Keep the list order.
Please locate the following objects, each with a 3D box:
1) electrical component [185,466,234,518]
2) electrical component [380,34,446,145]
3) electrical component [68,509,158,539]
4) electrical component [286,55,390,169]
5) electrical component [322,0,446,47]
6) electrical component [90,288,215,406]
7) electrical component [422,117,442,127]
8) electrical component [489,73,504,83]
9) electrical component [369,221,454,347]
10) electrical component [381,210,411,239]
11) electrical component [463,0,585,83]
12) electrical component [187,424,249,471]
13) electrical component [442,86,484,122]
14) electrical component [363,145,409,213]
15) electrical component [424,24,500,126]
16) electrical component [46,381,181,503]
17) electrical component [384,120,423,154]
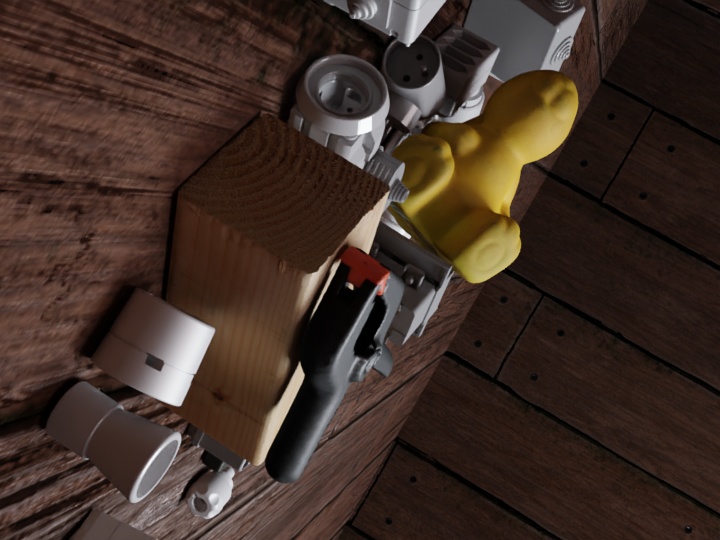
[{"bbox_3d":[-0.134,0.200,0.990,0.035,0.035,0.061,-64,171,26],"label":"electrical component"},{"bbox_3d":[0.033,-0.131,0.818,0.079,0.044,0.077,-59,169,-4],"label":"electrical component"},{"bbox_3d":[-0.183,0.213,0.736,0.096,0.061,0.061,-60,174,-51],"label":"electrical component"},{"bbox_3d":[-0.014,-0.095,0.667,0.078,0.058,0.057,-53,171,-31],"label":"electrical component"},{"bbox_3d":[0.022,-0.176,0.593,0.096,0.062,0.061,-54,169,-25],"label":"electrical component"},{"bbox_3d":[-0.113,0.042,0.593,0.047,0.055,0.055,-62,170,-5],"label":"electrical component"},{"bbox_3d":[0.080,-0.118,1.029,0.048,0.062,0.048,-56,169,-16],"label":"electrical component"},{"bbox_3d":[0.177,-0.281,1.034,0.105,0.060,0.186,-48,165,-47],"label":"electrical component"},{"bbox_3d":[0.000,0.000,0.817,0.063,0.121,0.078,-46,163,-44],"label":"electrical component"},{"bbox_3d":[0.036,-0.054,1.050,0.055,0.045,0.045,-62,169,18],"label":"electrical component"},{"bbox_3d":[0.144,-0.217,0.960,0.048,0.100,0.099,-38,159,-31],"label":"electrical component"},{"bbox_3d":[-0.079,0.094,0.888,0.108,0.056,0.109,-63,169,18],"label":"electrical component"},{"bbox_3d":[0.101,-0.170,1.043,0.040,0.040,0.078,-54,168,-29],"label":"electrical component"},{"bbox_3d":[-0.004,-0.069,0.719,0.043,0.081,0.043,-56,169,-17],"label":"electrical component"},{"bbox_3d":[0.073,-0.157,0.928,0.083,0.047,0.075,-48,165,-48],"label":"electrical component"},{"bbox_3d":[-0.136,0.090,0.582,0.044,0.065,0.044,-56,169,-16],"label":"electrical component"},{"bbox_3d":[0.047,-0.093,0.975,0.080,0.051,0.080,-56,169,-17],"label":"electrical component"}]
